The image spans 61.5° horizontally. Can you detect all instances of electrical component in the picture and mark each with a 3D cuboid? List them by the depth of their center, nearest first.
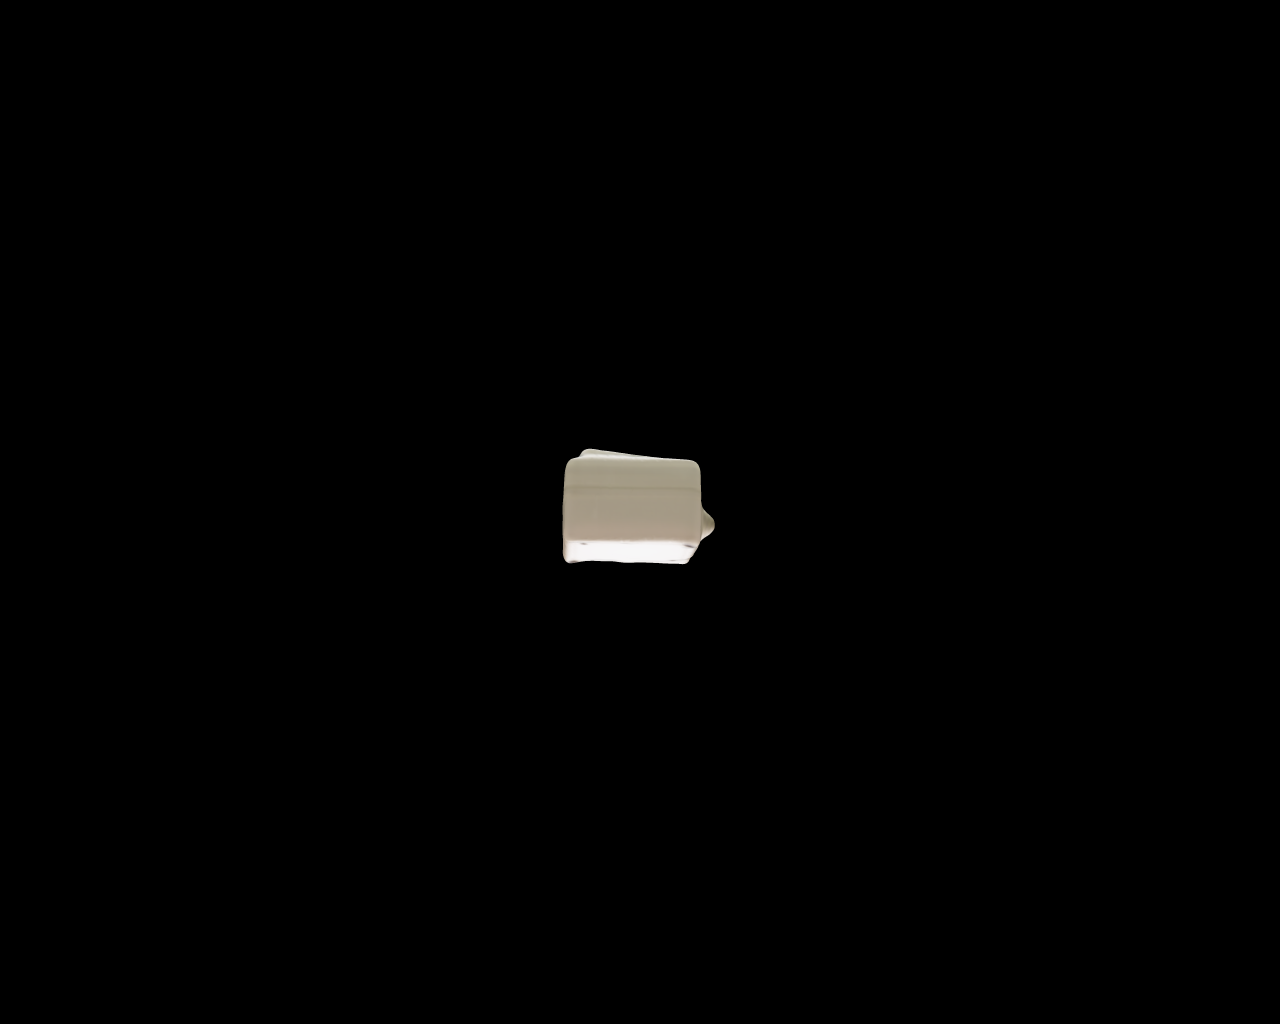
[{"bbox_3d":[0.001,-0.003,0.650,0.096,0.061,0.061,1,-15,-5],"label":"electrical component"}]
